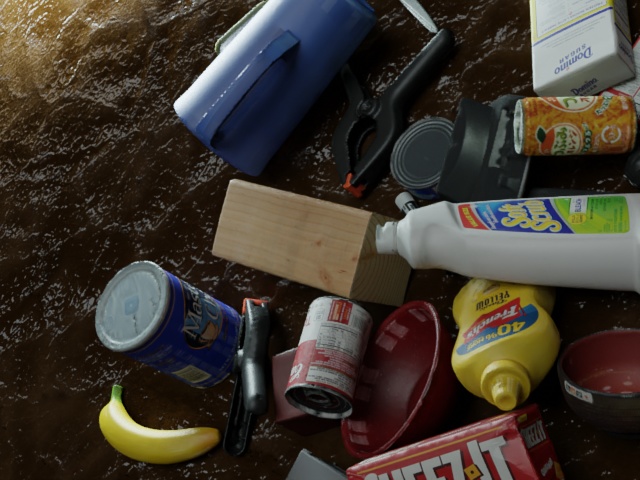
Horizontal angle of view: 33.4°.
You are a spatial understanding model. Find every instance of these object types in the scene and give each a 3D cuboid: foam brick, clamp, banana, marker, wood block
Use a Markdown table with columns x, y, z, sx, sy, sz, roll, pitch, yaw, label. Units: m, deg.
| x | y | z | sx | sy | sz | roll | pitch | yaw | label |
| --- | --- | --- | --- | --- | --- | --- | --- | --- | --- |
| -0.013 | 0.156 | 1.104 | 0.051 | 0.053 | 0.078 | -22 | 54 | 26 | foam brick |
| 0.071 | -0.149 | 1.212 | 0.165 | 0.036 | 0.210 | -9 | 60 | 38 | clamp |
| -0.194 | 0.220 | 1.216 | 0.198 | 0.037 | 0.069 | 14 | 76 | 41 | banana |
| 0.114 | -0.006 | 1.117 | 0.020 | 0.020 | 0.121 | -42 | 48 | 11 | marker |
| -0.008 | 0.001 | 1.145 | 0.206 | 0.090 | 0.090 | 15 | 91 | 41 | wood block |
| -0.078 | 0.145 | 1.153 | 0.171 | 0.039 | 0.120 | -87 | 21 | -44 | clamp |

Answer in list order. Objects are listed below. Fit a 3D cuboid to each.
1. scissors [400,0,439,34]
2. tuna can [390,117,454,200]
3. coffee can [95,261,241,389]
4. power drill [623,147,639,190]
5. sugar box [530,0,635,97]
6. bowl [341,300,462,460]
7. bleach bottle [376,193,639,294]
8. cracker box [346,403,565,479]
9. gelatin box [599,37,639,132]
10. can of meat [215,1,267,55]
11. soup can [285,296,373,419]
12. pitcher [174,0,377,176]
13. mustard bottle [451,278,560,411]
| x | y | z | sx | sy | sz | roll | pitch | yaw | label |
| --- | --- | --- | --- | --- | --- | --- | --- | --- | --- |
| 0.079 | -0.298 | 1.302 | 0.096 | 0.016 | 0.202 | -30 | 52 | 22 | scissors |
| 0.120 | -0.087 | 1.145 | 0.086 | 0.033 | 0.086 | -17 | 57 | 29 | tuna can |
| -0.164 | 0.097 | 1.189 | 0.103 | 0.140 | 0.103 | -17 | 57 | 29 | coffee can |
| 0.369 | -0.075 | 0.913 | 0.184 | 0.057 | 0.188 | -42 | 35 | 14 | power drill |
| 0.263 | -0.221 | 1.082 | 0.094 | 0.048 | 0.176 | -23 | 48 | 35 | sugar box |
| 0.085 | 0.141 | 1.011 | 0.162 | 0.055 | 0.162 | -51 | 23 | 30 | bowl |
| 0.174 | 0.003 | 0.966 | 0.251 | 0.068 | 0.102 | 0 | 32 | 15 | bleach bottle |
| 0.133 | 0.263 | 0.873 | 0.164 | 0.072 | 0.214 | -24 | 80 | 25 | cracker box |
| 0.321 | -0.148 | 1.031 | 0.073 | 0.030 | 0.089 | 34 | 89 | 41 | gelatin box |
| -0.074 | -0.240 | 1.358 | 0.102 | 0.057 | 0.084 | -39 | 51 | 14 | can of meat |
| 0.011 | 0.115 | 1.046 | 0.069 | 0.068 | 0.102 | -8 | 52 | 34 | soup can |
| -0.050 | -0.201 | 1.241 | 0.243 | 0.144 | 0.149 | -48 | 41 | 15 | pitcher |
| 0.163 | 0.089 | 0.940 | 0.096 | 0.058 | 0.191 | -24 | 20 | 19 | mustard bottle |
